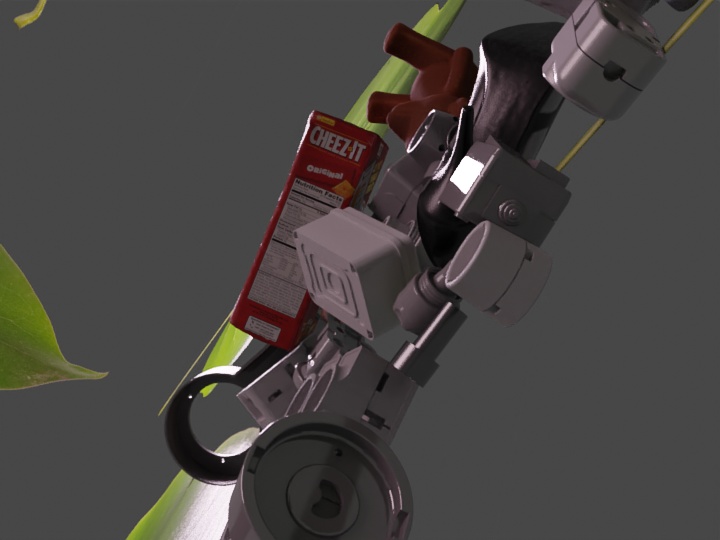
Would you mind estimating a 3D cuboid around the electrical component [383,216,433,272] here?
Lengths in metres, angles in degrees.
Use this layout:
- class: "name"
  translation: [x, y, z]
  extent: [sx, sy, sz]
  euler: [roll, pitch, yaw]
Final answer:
- class: "electrical component"
  translation: [0.046, -0.023, 0.925]
  extent: [0.048, 0.062, 0.048]
  euler: [-54, 9, 13]

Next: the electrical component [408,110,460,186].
- class: "electrical component"
  translation: [0.077, -0.084, 0.909]
  extent: [0.079, 0.077, 0.044]
  euler: [-63, 11, -25]

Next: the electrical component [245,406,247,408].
- class: "electrical component"
  translation: [-0.086, 0.116, 1.221]
  extent: [0.099, 0.048, 0.099]
  euler: [-54, 11, 25]

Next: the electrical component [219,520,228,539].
- class: "electrical component"
  translation: [-0.086, 0.219, 0.883]
  extent: [0.047, 0.055, 0.055]
  euler: [-63, 10, -4]

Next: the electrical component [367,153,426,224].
- class: "electrical component"
  translation: [0.065, -0.077, 0.970]
  extent: [0.096, 0.061, 0.061]
  euler: [-41, -12, -35]

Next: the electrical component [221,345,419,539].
- class: "electrical component"
  translation: [-0.036, 0.154, 0.805]
  extent: [0.186, 0.060, 0.105]
  euler: [-62, 10, -20]

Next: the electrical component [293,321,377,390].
- class: "electrical component"
  translation: [-0.023, 0.088, 0.956]
  extent: [0.057, 0.058, 0.078]
  euler: [-53, 11, 16]

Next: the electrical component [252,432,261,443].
- class: "electrical component"
  translation: [-0.084, 0.185, 1.006]
  extent: [0.055, 0.048, 0.066]
  euler: [-70, 12, -19]

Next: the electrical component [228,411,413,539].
- class: "electrical component"
  translation: [-0.029, 0.148, 0.656]
  extent: [0.060, 0.108, 0.108]
  euler: [-57, 7, 48]

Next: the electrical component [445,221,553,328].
- class: "electrical component"
  translation: [0.087, 0.001, 0.683]
  extent: [0.055, 0.047, 0.055]
  euler: [-56, 10, 15]

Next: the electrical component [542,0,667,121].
- class: "electrical component"
  translation: [0.162, -0.143, 0.722]
  extent: [0.059, 0.054, 0.095]
  euler: [-54, 11, 28]

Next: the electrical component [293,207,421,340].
- class: "electrical component"
  translation: [0.000, 0.000, 0.908]
  extent: [0.057, 0.078, 0.113]
  euler: [-26, 30, -22]

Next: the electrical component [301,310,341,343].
- class: "electrical component"
  translation: [-0.031, 0.038, 1.155]
  extent: [0.074, 0.052, 0.138]
  euler: [31, 76, 41]

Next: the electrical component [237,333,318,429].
- class: "electrical component"
  translation: [-0.062, 0.112, 1.025]
  extent: [0.089, 0.055, 0.050]
  euler: [-38, 0, -23]

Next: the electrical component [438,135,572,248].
- class: "electrical component"
  translation: [0.100, -0.051, 0.733]
  extent: [0.061, 0.062, 0.096]
  euler: [-58, 9, 6]

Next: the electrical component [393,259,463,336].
- class: "electrical component"
  translation: [0.057, 0.018, 0.800]
  extent: [0.062, 0.043, 0.043]
  euler: [-51, 12, 32]

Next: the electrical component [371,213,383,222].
- class: "electrical component"
  translation: [0.037, -0.032, 1.021]
  extent: [0.078, 0.057, 0.058]
  euler: [-64, 10, -27]

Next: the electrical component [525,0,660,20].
- class: "electrical component"
  translation: [0.175, -0.226, 0.787]
  extent: [0.048, 0.100, 0.099]
  euler: [112, -178, -56]
